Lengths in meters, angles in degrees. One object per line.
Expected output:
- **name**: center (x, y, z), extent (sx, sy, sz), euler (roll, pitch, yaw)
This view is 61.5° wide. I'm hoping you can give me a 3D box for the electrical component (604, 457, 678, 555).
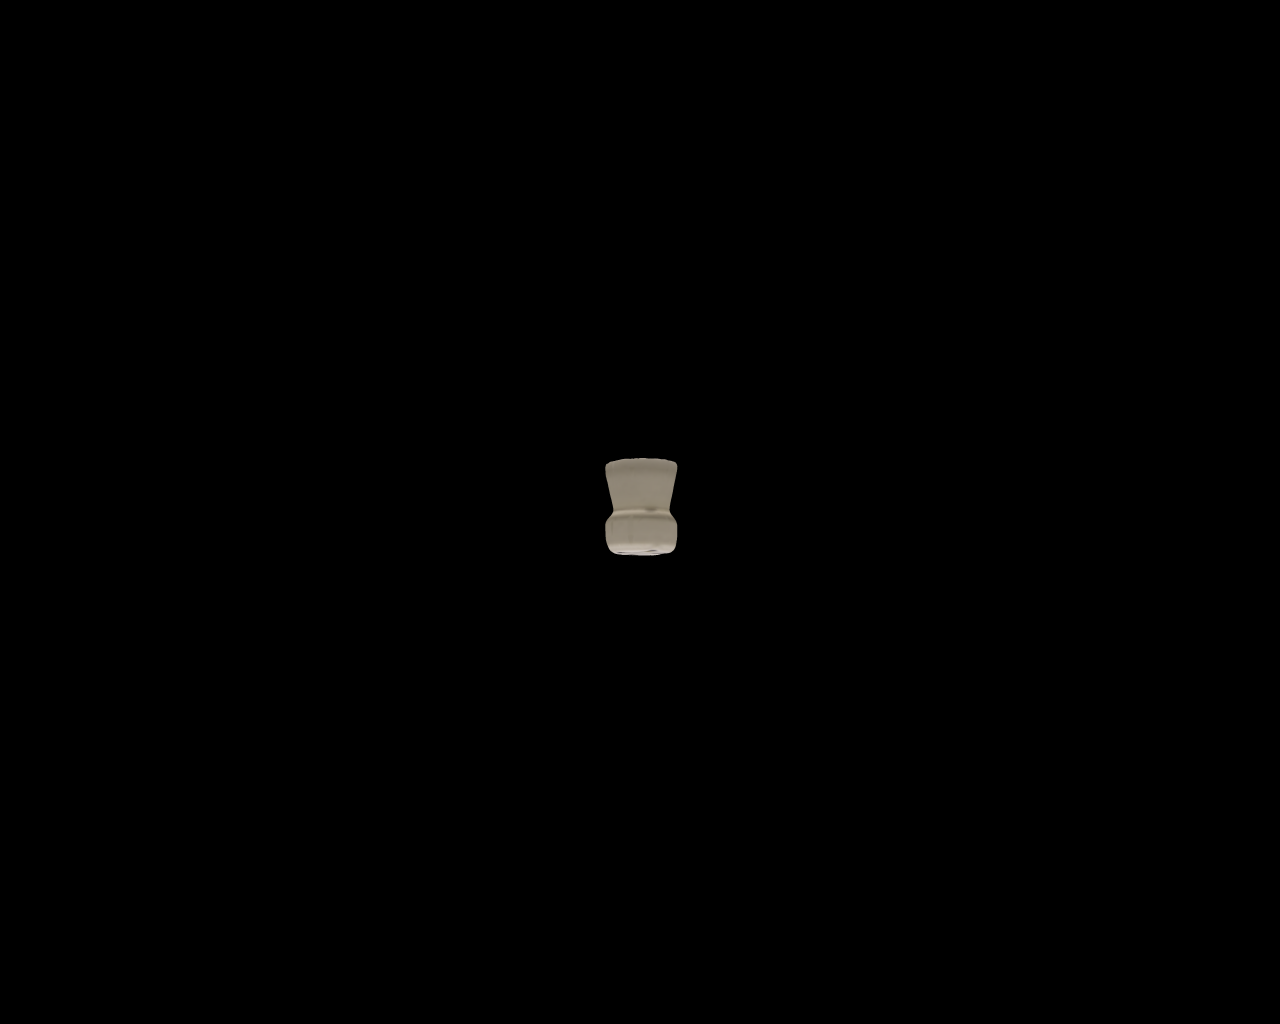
- **electrical component**: center (0.001, -0.003, 0.650), extent (0.045, 0.055, 0.045), euler (0, -7, 0)
